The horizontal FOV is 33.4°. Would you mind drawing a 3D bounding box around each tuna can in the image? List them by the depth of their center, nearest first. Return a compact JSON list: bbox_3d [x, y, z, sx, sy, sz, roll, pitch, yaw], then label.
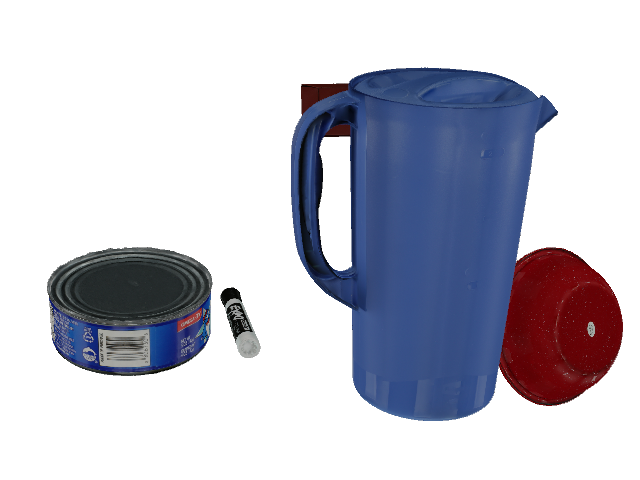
[{"bbox_3d":[-0.100,0.036,0.567,0.086,0.034,0.086,2,25,-1],"label":"tuna can"}]

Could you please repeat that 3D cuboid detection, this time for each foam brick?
[{"bbox_3d":[0.024,-0.133,1.091,0.078,0.051,0.053,-3,13,-19],"label":"foam brick"}]

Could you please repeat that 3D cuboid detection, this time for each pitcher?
[{"bbox_3d":[0.071,0.002,0.765,0.149,0.243,0.144,13,22,27],"label":"pitcher"}]

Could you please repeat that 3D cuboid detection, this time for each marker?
[{"bbox_3d":[-0.072,0.070,0.941,0.020,0.020,0.121,0,19,-13],"label":"marker"}]

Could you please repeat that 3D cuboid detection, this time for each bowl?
[{"bbox_3d":[0.249,0.087,1.064,0.161,0.162,0.055,0,-1,-31],"label":"bowl"}]
